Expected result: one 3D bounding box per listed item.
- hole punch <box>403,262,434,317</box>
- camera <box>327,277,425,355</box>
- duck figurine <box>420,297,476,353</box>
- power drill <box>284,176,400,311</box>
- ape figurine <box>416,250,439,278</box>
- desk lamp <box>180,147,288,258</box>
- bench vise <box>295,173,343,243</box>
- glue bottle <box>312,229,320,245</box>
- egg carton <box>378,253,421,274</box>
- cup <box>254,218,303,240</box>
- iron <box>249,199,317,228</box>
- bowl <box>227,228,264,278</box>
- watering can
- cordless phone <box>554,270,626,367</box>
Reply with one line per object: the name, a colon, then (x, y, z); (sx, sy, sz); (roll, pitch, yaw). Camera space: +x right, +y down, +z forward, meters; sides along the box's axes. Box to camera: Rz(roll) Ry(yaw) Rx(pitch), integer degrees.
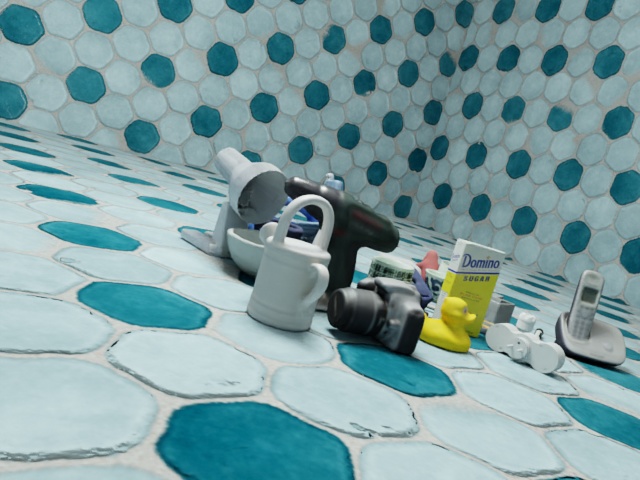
hole punch: (0.171, 0.098, 1.156); (0.109, 0.091, 0.100); (12, 10, -33)
camera: (0.080, 0.102, 0.903); (0.137, 0.101, 0.142); (13, 9, -24)
duck figurine: (0.220, 0.139, 0.993); (0.104, 0.086, 0.077); (17, 8, -2)
power drill: (0.020, 0.016, 0.983); (0.230, 0.208, 0.075); (13, 9, -26)
ape figurine: (0.305, 0.074, 1.593); (0.077, 0.092, 0.076); (18, 8, 6)
desk lamp: (-0.174, -0.072, 1.161); (0.118, 0.213, 0.202); (8, 12, -47)
bench vise: (0.033, -0.032, 1.293); (0.206, 0.220, 0.122); (23, 10, 37)
glue bottle: (0.011, 0.004, 1.168); (0.037, 0.173, 0.078); (20, 9, 20)
egg carton: (0.182, 0.080, 1.378); (0.107, 0.069, 0.150); (16, 8, -6)
cup: (-0.099, 0.007, 1.204); (0.091, 0.095, 0.118); (24, 11, 42)
iron: (-0.072, -0.045, 1.449); (0.259, 0.141, 0.118); (15, 8, -12)
bowl: (-0.101, 0.035, 1.081); (0.167, 0.075, 0.167); (17, 8, -2)
watering can: (-0.041, 0.024, 0.848); (0.172, 0.194, 0.101); (22, 9, 31)
cordless phone: (0.591, 0.166, 1.219); (0.147, 0.185, 0.094); (16, 8, -7)
